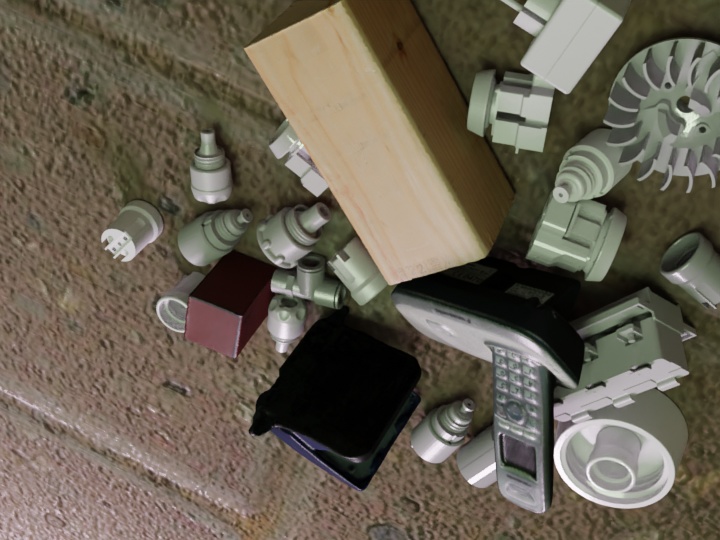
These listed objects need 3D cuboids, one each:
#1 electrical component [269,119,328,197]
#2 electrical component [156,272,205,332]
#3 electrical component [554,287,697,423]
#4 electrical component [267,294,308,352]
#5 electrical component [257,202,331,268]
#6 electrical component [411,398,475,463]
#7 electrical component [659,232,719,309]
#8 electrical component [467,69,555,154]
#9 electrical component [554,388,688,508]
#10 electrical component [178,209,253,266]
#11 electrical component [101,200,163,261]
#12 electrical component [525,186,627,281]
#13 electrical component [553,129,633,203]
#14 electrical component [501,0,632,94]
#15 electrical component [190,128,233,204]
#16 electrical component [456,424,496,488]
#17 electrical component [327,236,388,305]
[{"bbox_3d":[-0.037,-0.096,0.842,0.055,0.048,0.066,38,131,-15],"label":"electrical component"},{"bbox_3d":[-0.159,0.028,0.988,0.040,0.046,0.040,12,128,16],"label":"electrical component"},{"bbox_3d":[0.190,0.070,0.837,0.079,0.063,0.121,25,140,-37],"label":"electrical component"},{"bbox_3d":[-0.067,0.050,0.969,0.035,0.035,0.061,21,133,9],"label":"electrical component"},{"bbox_3d":[-0.052,-0.034,0.895,0.062,0.048,0.048,-33,106,31],"label":"electrical component"},{"bbox_3d":[0.078,0.141,0.965,0.040,0.040,0.078,35,131,-3],"label":"electrical component"},{"bbox_3d":[0.249,0.002,0.785,0.046,0.040,0.040,39,131,-14],"label":"electrical component"},{"bbox_3d":[0.107,-0.115,0.761,0.055,0.048,0.066,11,129,9],"label":"electrical component"},{"bbox_3d":[0.214,0.150,0.895,0.108,0.060,0.108,12,128,16],"label":"electrical component"},{"bbox_3d":[-0.123,-0.032,0.930,0.078,0.040,0.040,-26,110,37],"label":"electrical component"},{"bbox_3d":[-0.205,-0.034,0.963,0.040,0.046,0.040,12,128,16],"label":"electrical component"},{"bbox_3d":[0.159,-0.026,0.789,0.057,0.058,0.078,21,171,5],"label":"electrical component"},{"bbox_3d":[0.159,-0.069,0.753,0.040,0.078,0.040,24,132,29],"label":"electrical component"},{"bbox_3d":[0.127,-0.169,0.710,0.077,0.047,0.065,33,131,-1],"label":"electrical component"},{"bbox_3d":[-0.125,-0.088,0.895,0.035,0.035,0.061,12,125,17],"label":"electrical component"},{"bbox_3d":[0.127,0.156,0.951,0.043,0.043,0.081,40,130,-7],"label":"electrical component"},{"bbox_3d":[0.000,0.000,0.899,0.046,0.040,0.040,48,129,-5],"label":"electrical component"}]
